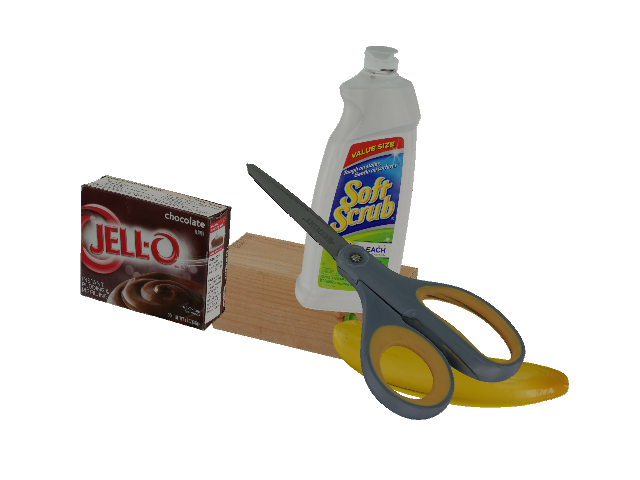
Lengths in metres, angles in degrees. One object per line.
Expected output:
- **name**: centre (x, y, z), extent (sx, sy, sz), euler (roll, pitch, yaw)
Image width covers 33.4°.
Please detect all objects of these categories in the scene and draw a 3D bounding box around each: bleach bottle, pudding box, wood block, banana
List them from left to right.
- **pudding box**: centre (-0.124, 0.008, 0.794), extent (0.114, 0.090, 0.039), euler (13, 24, 19)
- **wood block**: centre (-0.007, 0.065, 1.179), extent (0.206, 0.091, 0.090), euler (12, 23, 18)
- **bleach bottle**: centre (0.036, -0.057, 1.007), extent (0.102, 0.251, 0.068), euler (4, 22, -3)
- **banana**: centre (0.078, 0.088, 0.780), extent (0.198, 0.037, 0.069), euler (16, 37, 36)

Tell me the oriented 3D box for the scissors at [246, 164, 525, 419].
- **scissors**: centre (0.015, 0.028, 0.587), extent (0.202, 0.016, 0.096), euler (29, 52, 18)
